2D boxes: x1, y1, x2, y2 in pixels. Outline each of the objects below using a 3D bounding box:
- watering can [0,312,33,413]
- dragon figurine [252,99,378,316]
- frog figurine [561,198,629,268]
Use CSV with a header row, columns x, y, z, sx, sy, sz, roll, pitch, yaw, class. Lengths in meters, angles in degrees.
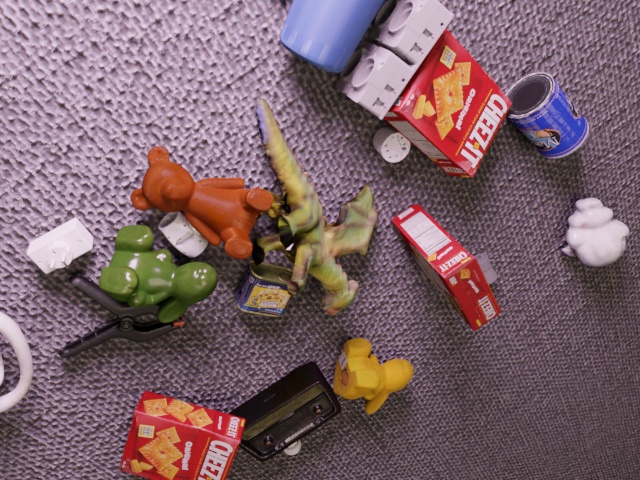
x,y,z,sx,sy,sz,roll,pitch,yaw,class
-0.587,0.153,0.794,0.225,0.106,0.340,-11,122,-15,watering can
0.003,-0.047,0.928,0.244,0.122,0.406,-12,105,-38,dragon figurine
0.628,-0.019,1.165,0.137,0.126,0.155,-5,134,4,frog figurine
